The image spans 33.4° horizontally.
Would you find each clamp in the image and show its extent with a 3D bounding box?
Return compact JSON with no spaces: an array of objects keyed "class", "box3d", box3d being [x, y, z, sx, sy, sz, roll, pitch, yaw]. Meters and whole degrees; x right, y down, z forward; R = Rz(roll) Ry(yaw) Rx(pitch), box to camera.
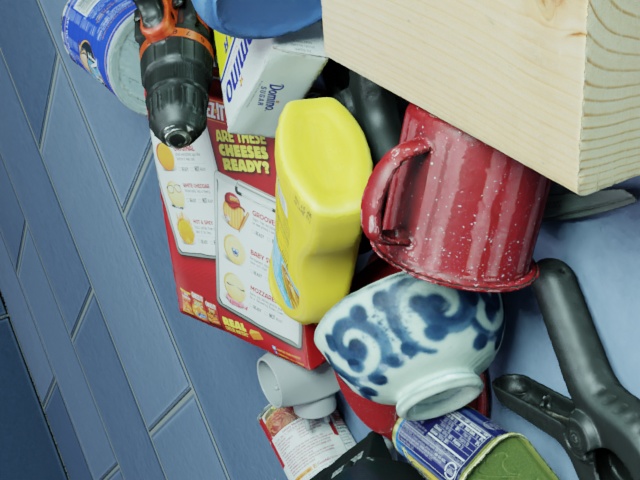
[{"class":"clamp","box3d":[0.034,-0.083,0.697,0.165,0.036,0.210,-158,57,-72]},{"class":"clamp","box3d":[0.153,0.093,0.584,0.172,0.039,0.120,50,153,45]}]

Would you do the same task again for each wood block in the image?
[{"class":"wood block","box3d":[0.089,-0.111,0.513,0.206,0.090,0.091,39,140,50]}]

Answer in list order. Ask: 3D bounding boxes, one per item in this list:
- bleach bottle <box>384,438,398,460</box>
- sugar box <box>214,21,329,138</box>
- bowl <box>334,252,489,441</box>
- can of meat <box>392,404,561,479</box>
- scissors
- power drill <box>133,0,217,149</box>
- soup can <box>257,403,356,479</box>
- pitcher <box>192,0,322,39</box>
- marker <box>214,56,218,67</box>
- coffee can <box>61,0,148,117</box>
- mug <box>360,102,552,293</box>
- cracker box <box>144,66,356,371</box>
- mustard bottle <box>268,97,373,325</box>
[{"class":"bleach bottle","box3d":[0.054,0.279,0.895,0.103,0.068,0.251,25,126,56]},{"class":"sugar box","box3d":[-0.042,-0.168,0.730,0.093,0.048,0.176,127,142,-52]},{"class":"bowl","box3d":[0.052,0.087,0.772,0.162,0.055,0.162,44,144,45]},{"class":"can of meat","box3d":[0.103,0.148,0.673,0.102,0.057,0.084,50,170,-29]},{"class":"scissors","box3d":[0.105,-0.032,0.622,0.096,0.016,0.202,67,155,10]},{"class":"power drill","box3d":[-0.127,-0.174,0.709,0.187,0.057,0.184,59,-163,-49]},{"class":"soup can","box3d":[-0.003,0.187,0.943,0.102,0.068,0.069,60,153,24]},{"class":"pitcher","box3d":[-0.053,-0.251,0.634,0.149,0.145,0.243,49,-162,-68]},{"class":"marker","box3d":[-0.089,-0.168,0.935,0.020,0.020,0.121,21,126,60]},{"class":"coffee can","box3d":[-0.171,-0.183,0.995,0.140,0.102,0.103,38,140,51]},{"class":"mug","box3d":[0.069,-0.028,0.555,0.093,0.117,0.081,36,123,47]},{"class":"cracker box","box3d":[-0.052,-0.022,0.858,0.164,0.071,0.214,19,124,41]},{"class":"mustard bottle","box3d":[-0.004,0.001,0.721,0.192,0.058,0.096,98,160,-54]}]
